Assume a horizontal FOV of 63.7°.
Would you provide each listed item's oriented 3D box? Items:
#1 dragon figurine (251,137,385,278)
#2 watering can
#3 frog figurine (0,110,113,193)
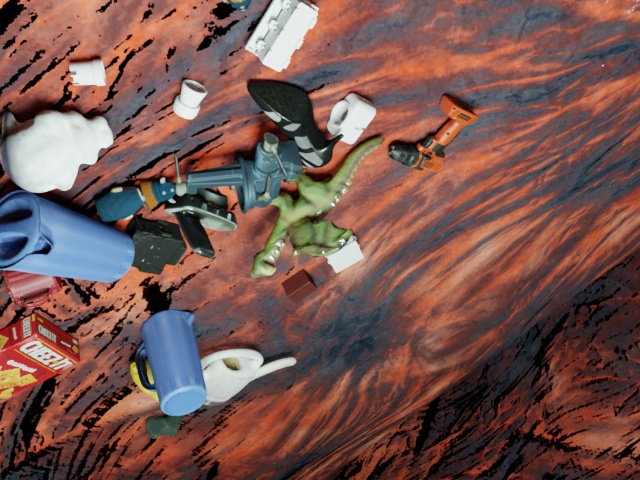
[{"bbox_3d":[0.003,-0.056,1.116,0.408,0.248,0.120,-34,137,9],"label":"dragon figurine"},{"bbox_3d":[-0.248,0.413,1.580,0.345,0.106,0.221,20,122,-44],"label":"watering can"},{"bbox_3d":[-0.423,-0.145,0.841,0.159,0.125,0.135,-3,117,-13],"label":"frog figurine"}]
